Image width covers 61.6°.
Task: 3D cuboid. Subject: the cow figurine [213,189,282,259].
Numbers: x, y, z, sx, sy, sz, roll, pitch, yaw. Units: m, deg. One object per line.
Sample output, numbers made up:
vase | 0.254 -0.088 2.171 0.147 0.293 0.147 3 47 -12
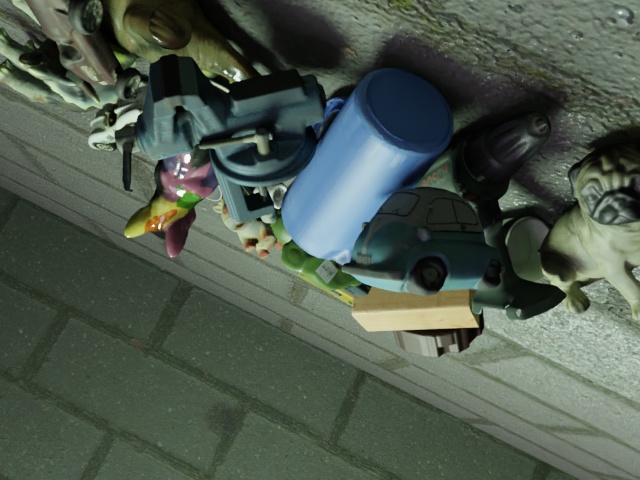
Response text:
cow figurine | -0.147 -0.041 1.118 0.127 0.085 0.194 59 -173 17

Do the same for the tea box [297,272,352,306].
tea box | 0.048 0.071 1.148 0.169 0.098 0.068 28 163 -7

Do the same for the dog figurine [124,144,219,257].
dog figurine | -0.203 -0.091 0.786 0.108 0.219 0.191 23 165 -3

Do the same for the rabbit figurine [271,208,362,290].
rabbit figurine | -0.002 -0.003 0.841 0.159 0.121 0.170 36 179 -43

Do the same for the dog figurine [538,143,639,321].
dog figurine | 0.285 -0.023 0.572 0.172 0.121 0.190 0 134 50

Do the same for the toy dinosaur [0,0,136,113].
toy dinosaur | -0.396 -0.259 0.846 0.192 0.131 0.405 33 168 -18

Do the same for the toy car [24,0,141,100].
toy car | -0.246 -0.203 0.544 0.089 0.053 0.202 27 167 0

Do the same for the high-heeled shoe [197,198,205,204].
high-heeled shoe | -0.281 -0.142 0.942 0.249 0.145 0.086 18 160 22

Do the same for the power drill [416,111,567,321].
power drill | 0.192 -0.018 0.592 0.207 0.086 0.232 63 161 -6

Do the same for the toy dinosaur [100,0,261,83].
toy dinosaur | -0.187 -0.248 0.594 0.471 0.105 0.199 34 168 -22

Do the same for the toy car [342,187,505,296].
toy car | 0.108 -0.001 0.533 0.161 0.102 0.109 -1 -175 -27

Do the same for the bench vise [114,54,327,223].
bench vise | -0.098 -0.090 0.600 0.240 0.224 0.129 83 161 -55

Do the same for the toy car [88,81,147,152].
toy car | -0.336 -0.206 0.904 0.202 0.073 0.056 -10 157 42

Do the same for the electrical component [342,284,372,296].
electrical component | 0.082 0.030 0.923 0.058 0.134 0.115 33 164 -16

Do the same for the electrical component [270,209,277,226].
electrical component | -0.070 -0.044 1.062 0.074 0.048 0.119 38 -172 -24

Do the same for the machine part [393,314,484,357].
machine part | 0.225 0.159 1.035 0.180 0.179 0.056 7 118 47
